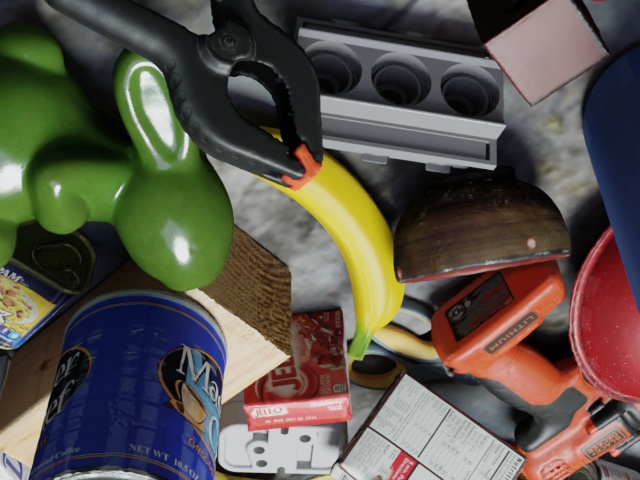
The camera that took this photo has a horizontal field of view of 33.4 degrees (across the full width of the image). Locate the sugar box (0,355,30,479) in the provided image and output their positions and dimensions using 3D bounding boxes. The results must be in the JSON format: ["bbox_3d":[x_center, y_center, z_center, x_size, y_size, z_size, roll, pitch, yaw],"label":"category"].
[{"bbox_3d":[-0.220,0.181,0.817,0.048,0.093,0.176,-15,129,8],"label":"sugar box"}]

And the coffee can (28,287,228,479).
[{"bbox_3d":[-0.109,0.111,0.616,0.103,0.140,0.103,0,128,0],"label":"coffee can"}]

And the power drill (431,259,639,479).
[{"bbox_3d":[0.185,0.085,0.771,0.184,0.057,0.187,-39,120,13],"label":"power drill"}]

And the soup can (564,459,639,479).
[{"bbox_3d":[0.251,0.223,0.885,0.102,0.068,0.069,20,126,-17],"label":"soup can"}]

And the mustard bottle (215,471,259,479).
[{"bbox_3d":[-0.105,0.209,0.816,0.096,0.058,0.191,-25,154,17],"label":"mustard bottle"}]

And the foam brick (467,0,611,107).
[{"bbox_3d":[0.119,-0.123,0.592,0.053,0.078,0.051,-34,122,20],"label":"foam brick"}]

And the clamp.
[{"bbox_3d":[-0.049,-0.107,0.559,0.120,0.039,0.171,-45,98,-15],"label":"clamp"}]

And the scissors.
[{"bbox_3d":[0.098,0.108,0.819,0.201,0.016,0.096,36,121,-27],"label":"scissors"}]

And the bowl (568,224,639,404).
[{"bbox_3d":[0.248,0.047,0.708,0.162,0.055,0.162,-7,111,-19],"label":"bowl"}]

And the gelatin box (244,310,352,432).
[{"bbox_3d":[-0.017,0.090,0.753,0.073,0.089,0.030,-6,129,2],"label":"gelatin box"}]

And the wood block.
[{"bbox_3d":[-0.123,0.079,0.739,0.206,0.091,0.090,-36,121,25],"label":"wood block"}]

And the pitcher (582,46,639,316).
[{"bbox_3d":[0.227,-0.018,0.575,0.149,0.243,0.145,-19,127,13],"label":"pitcher"}]

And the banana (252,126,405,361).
[{"bbox_3d":[0.009,-0.008,0.694,0.037,0.069,0.197,11,140,50],"label":"banana"}]

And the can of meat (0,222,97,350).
[{"bbox_3d":[-0.215,0.018,0.708,0.102,0.057,0.084,35,122,-26],"label":"can of meat"}]

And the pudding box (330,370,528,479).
[{"bbox_3d":[0.078,0.162,0.766,0.113,0.090,0.039,36,160,7],"label":"pudding box"}]
